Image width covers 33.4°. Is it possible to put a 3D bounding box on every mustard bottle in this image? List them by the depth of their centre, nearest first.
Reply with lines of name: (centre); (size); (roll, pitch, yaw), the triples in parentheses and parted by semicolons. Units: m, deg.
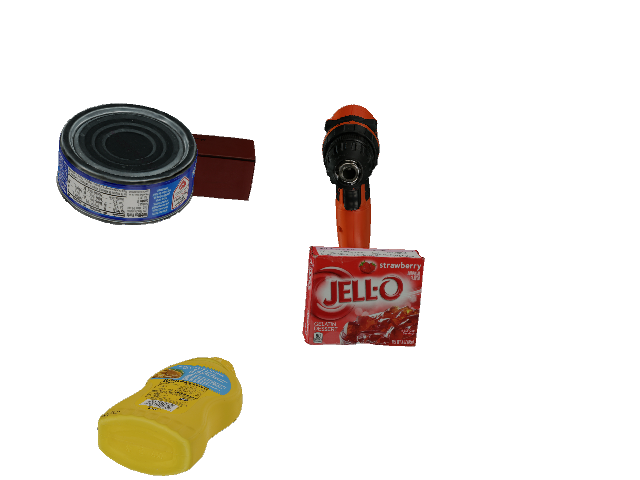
mustard bottle: (-0.130, 0.159, 1.037); (0.096, 0.058, 0.191); (8, 18, 17)

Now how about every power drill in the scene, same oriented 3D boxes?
power drill: (0.031, -0.024, 1.009); (0.057, 0.188, 0.184); (1, 20, 4)

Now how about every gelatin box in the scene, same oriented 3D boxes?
gelatin box: (0.033, 0.044, 0.834); (0.089, 0.073, 0.030); (2, 14, -9)

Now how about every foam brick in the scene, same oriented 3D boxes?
foam brick: (-0.112, -0.081, 1.166); (0.078, 0.051, 0.053); (5, 29, -6)

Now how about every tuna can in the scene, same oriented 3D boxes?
tuna can: (-0.120, -0.049, 0.664); (0.086, 0.034, 0.086); (8, 39, -7)
